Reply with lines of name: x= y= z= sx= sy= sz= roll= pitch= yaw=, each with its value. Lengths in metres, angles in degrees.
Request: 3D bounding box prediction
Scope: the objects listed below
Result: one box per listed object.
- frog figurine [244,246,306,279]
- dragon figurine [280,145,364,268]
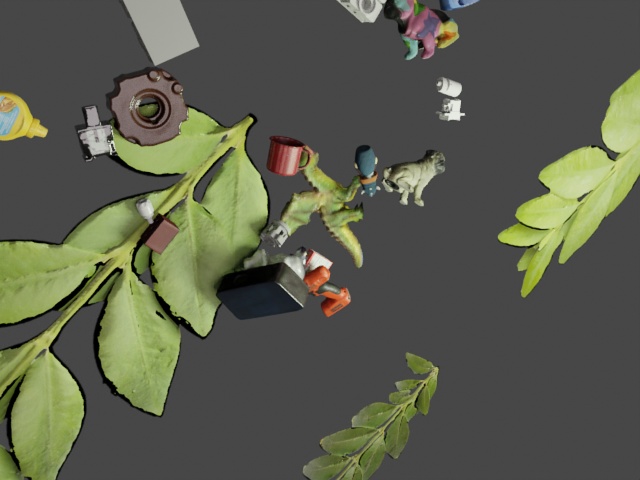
frog figurine: x=-0.124 y=0.080 z=1.414 sx=0.160 sy=0.137 sz=0.122 roll=-8 pitch=92 yaw=-30
dragon figurine: x=0.004 y=-0.074 z=1.469 sx=0.243 sy=0.124 sz=0.403 roll=-9 pitch=114 yaw=-9
